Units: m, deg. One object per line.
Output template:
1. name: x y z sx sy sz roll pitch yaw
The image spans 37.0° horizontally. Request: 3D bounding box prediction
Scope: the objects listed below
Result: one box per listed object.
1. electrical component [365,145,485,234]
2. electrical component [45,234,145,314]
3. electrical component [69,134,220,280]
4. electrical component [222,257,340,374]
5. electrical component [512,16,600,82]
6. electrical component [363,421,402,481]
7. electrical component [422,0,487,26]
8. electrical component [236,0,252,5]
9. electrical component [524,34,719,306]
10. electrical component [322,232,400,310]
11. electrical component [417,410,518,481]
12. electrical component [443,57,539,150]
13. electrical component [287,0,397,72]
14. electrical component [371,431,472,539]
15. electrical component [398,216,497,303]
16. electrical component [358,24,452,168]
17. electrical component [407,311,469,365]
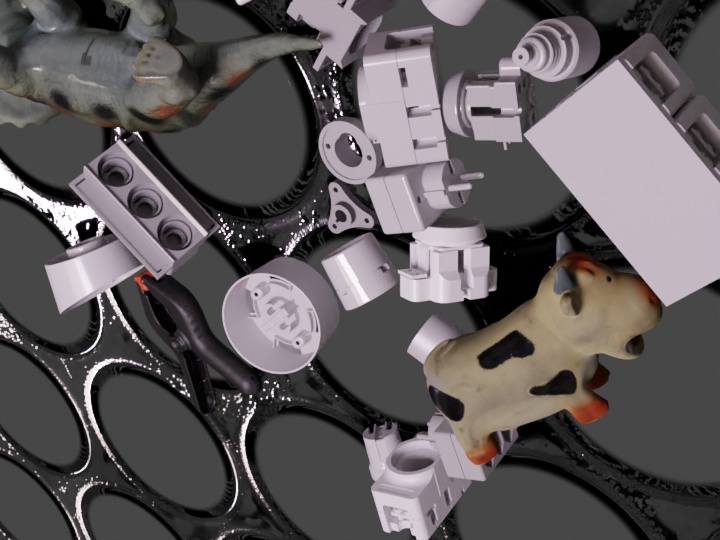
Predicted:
1. electrical component: 0.057 -0.064 0.811 0.077 0.066 0.047 -3 117 40
2. electrical component: -0.269 0.001 1.095 0.099 0.099 0.064 -9 107 42
3. electrical component: -0.205 -0.057 1.025 0.121 0.079 0.063 47 159 2
4. electrical component: -0.071 0.040 0.987 0.099 0.064 0.099 21 130 26
5. electrical component: 0.124 -0.142 0.698 0.040 0.078 0.040 14 113 36
6. electrical component: 0.025 0.173 1.024 0.040 0.040 0.046 -1 113 39
7. electrical component: 0.078 -0.205 0.711 0.043 0.043 0.081 45 137 4
8. electrical component: -0.062 -0.233 0.786 0.076 0.083 0.047 -24 106 8
9. electrical component: 0.196 -0.066 0.702 0.150 0.062 0.089 50 136 -2
10. electrical component: 0.000 0.000 0.911 0.055 0.055 0.047 -24 99 45
11. electrical component: 0.085 0.142 0.934 0.077 0.066 0.047 -1 118 39
12. electrical component: 0.092 -0.118 0.761 0.055 0.048 0.066 4 122 28
13. electrical component: -0.016 -0.192 0.796 0.064 0.042 0.081 43 136 8
14. electrical component: 0.056 0.190 0.974 0.050 0.089 0.055 5 122 36
15. electrical component: 0.069 -0.010 0.839 0.058 0.078 0.057 25 119 60
16. electrical component: 0.031 -0.125 0.780 0.056 0.050 0.089 -6 125 12
17. electrical component: 0.085 0.076 0.904 0.081 0.043 0.043 37 136 12
